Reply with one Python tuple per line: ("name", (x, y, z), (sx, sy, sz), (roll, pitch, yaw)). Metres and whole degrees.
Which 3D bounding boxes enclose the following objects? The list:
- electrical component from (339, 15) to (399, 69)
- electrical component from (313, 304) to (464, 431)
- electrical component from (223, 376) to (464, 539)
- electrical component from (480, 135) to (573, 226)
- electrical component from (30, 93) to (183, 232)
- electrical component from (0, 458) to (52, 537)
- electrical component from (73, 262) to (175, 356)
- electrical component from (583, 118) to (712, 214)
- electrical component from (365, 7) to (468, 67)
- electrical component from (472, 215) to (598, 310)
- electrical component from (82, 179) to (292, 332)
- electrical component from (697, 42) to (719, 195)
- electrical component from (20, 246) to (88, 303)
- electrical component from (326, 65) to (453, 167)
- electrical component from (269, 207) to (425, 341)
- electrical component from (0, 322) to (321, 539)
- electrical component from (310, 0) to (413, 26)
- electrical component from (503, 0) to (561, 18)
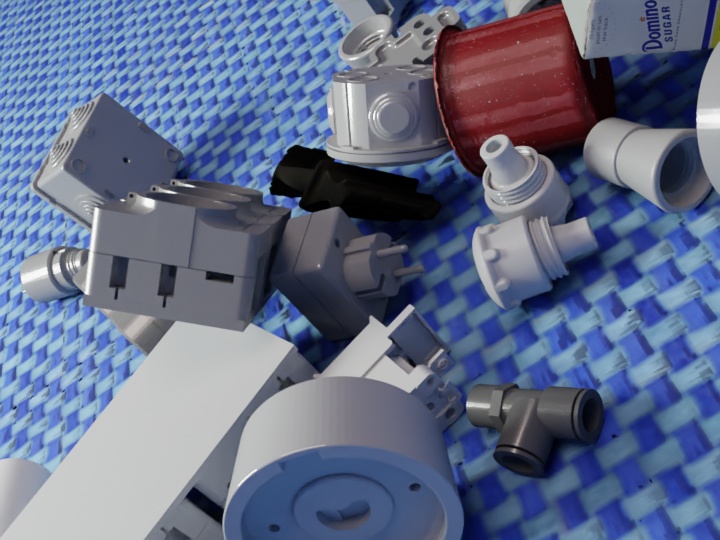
("electrical component", (0.018, -0.145, 0.762), (0.045, 0.055, 0.045), (-24, 41, 22))
("electrical component", (0.017, 0.064, 0.566), (0.081, 0.042, 0.064), (-46, 39, -5))
("electrical component", (-0.008, 0.098, 0.504), (0.108, 0.108, 0.060), (-28, 33, 18))
("electrical component", (0.088, -0.048, 0.597), (0.043, 0.062, 0.043), (-24, 41, 22))
("electrical component", (-0.197, -0.079, 0.851), (0.048, 0.100, 0.099), (-23, 39, 43))
("electrical component", (-0.237, 0.169, 0.682), (0.079, 0.044, 0.077), (-24, 40, 22))
("electrical component", (-0.143, 0.011, 0.750), (0.073, 0.052, 0.138), (-48, 38, -8))
("electrical component", (0.151, -0.059, 0.572), (0.044, 0.044, 0.065), (-47, 33, -7))
("electrical component", (0.045, -0.128, 0.719), (0.078, 0.057, 0.058), (-35, 37, 8))
("electrical component", (0.094, -0.009, 0.570), (0.062, 0.048, 0.048), (-21, 41, 15))
("electrical component", (-0.096, -0.015, 0.638), (0.150, 0.089, 0.061), (-69, -11, -81))
("electrical component", (0.204, -0.070, 0.492), (0.064, 0.099, 0.099), (8, 59, 53))
("electrical component", (-0.232, 0.000, 0.849), (0.078, 0.040, 0.040), (-16, 44, 30))
("electrical component", (0.018, -0.094, 0.652), (0.080, 0.051, 0.080), (-4, 19, 1))
("electrical component", (0.000, 0.000, 0.624), (0.077, 0.065, 0.047), (-12, 46, 33))
("electrical component", (-0.106, 0.117, 0.606), (0.105, 0.060, 0.186), (21, 68, 50))
("electrical component", (0.005, -0.222, 0.842), (0.081, 0.064, 0.042), (3, 56, 43))
("electrical component", (0.157, -0.199, 0.695), (0.138, 0.052, 0.073), (-26, 40, 20))
